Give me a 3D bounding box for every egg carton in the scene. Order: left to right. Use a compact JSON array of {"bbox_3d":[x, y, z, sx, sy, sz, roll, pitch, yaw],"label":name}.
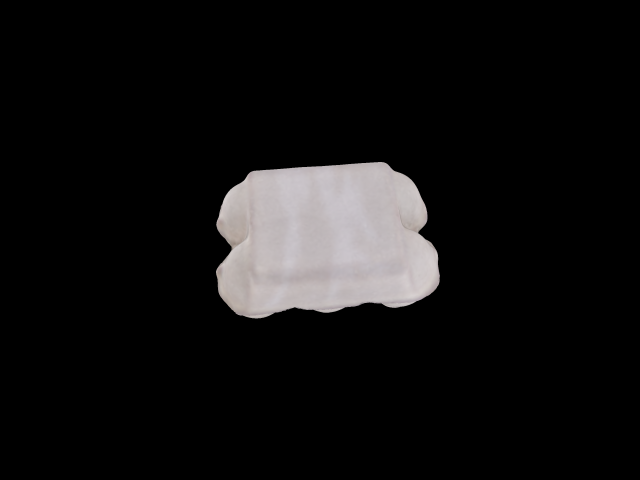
[{"bbox_3d":[0.004,0.001,0.400,0.150,0.069,0.107,-5,59,-3],"label":"egg carton"}]
